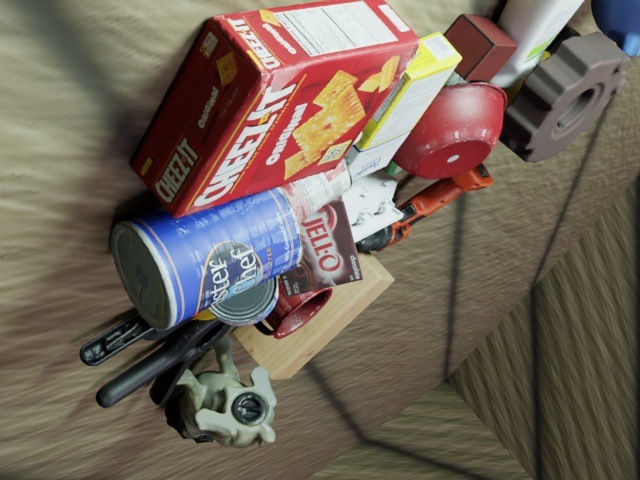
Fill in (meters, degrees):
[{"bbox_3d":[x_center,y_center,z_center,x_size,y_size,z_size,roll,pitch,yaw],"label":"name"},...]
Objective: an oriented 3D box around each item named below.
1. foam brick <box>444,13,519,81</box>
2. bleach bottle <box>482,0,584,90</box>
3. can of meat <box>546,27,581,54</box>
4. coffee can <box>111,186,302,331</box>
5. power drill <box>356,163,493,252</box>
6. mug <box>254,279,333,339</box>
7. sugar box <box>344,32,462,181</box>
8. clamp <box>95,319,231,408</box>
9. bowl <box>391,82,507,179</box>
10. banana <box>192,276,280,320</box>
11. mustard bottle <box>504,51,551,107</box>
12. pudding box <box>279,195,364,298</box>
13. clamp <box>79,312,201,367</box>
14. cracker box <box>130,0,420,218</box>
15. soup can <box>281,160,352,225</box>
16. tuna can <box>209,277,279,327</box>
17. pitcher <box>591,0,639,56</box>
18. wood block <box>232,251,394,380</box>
[{"bbox_3d":[0.169,-0.208,1.153,0.053,0.051,0.078,-50,163,25],"label":"foam brick"},{"bbox_3d":[0.236,-0.244,1.198,0.102,0.068,0.251,-32,164,-29],"label":"bleach bottle"},{"bbox_3d":[0.328,-0.234,1.456,0.084,0.057,0.102,-45,164,6],"label":"can of meat"},{"bbox_3d":[-0.102,0.007,0.960,0.140,0.103,0.103,-25,159,-28],"label":"coffee can"},{"bbox_3d":[0.132,-0.049,1.430,0.188,0.057,0.184,-32,175,21],"label":"power drill"},{"bbox_3d":[-0.051,0.070,1.322,0.093,0.081,0.117,-23,156,-49],"label":"mug"},{"bbox_3d":[0.069,-0.135,1.125,0.093,0.048,0.176,-26,162,-42],"label":"sugar box"},{"bbox_3d":[-0.166,0.135,1.309,0.210,0.036,0.164,-42,165,0],"label":"clamp"},{"bbox_3d":[0.146,-0.115,1.227,0.162,0.055,0.162,-14,158,-6],"label":"bowl"},{"bbox_3d":[-0.077,0.035,1.236,0.197,0.037,0.070,-35,-152,-12],"label":"banana"},{"bbox_3d":[0.217,-0.158,1.350,0.191,0.058,0.096,-43,-173,-14],"label":"mustard bottle"},{"bbox_3d":[-0.008,0.001,1.162,0.090,0.039,0.113,-13,126,5],"label":"pudding box"},{"bbox_3d":[-0.170,0.072,1.126,0.120,0.039,0.171,-43,171,27],"label":"clamp"},{"bbox_3d":[-0.032,-0.113,0.888,0.213,0.072,0.164,-22,155,-48],"label":"cracker box"},{"bbox_3d":[-0.026,-0.051,1.079,0.102,0.068,0.068,-36,164,-21],"label":"soup can"},{"bbox_3d":[-0.088,0.052,1.178,0.086,0.086,0.034,-39,166,-8],"label":"tuna can"},{"bbox_3d":[0.386,-0.334,1.218,0.145,0.149,0.242,-25,162,3],"label":"pitcher"},{"bbox_3d":[-0.008,0.091,1.472,0.206,0.090,0.090,-44,165,8],"label":"wood block"}]
